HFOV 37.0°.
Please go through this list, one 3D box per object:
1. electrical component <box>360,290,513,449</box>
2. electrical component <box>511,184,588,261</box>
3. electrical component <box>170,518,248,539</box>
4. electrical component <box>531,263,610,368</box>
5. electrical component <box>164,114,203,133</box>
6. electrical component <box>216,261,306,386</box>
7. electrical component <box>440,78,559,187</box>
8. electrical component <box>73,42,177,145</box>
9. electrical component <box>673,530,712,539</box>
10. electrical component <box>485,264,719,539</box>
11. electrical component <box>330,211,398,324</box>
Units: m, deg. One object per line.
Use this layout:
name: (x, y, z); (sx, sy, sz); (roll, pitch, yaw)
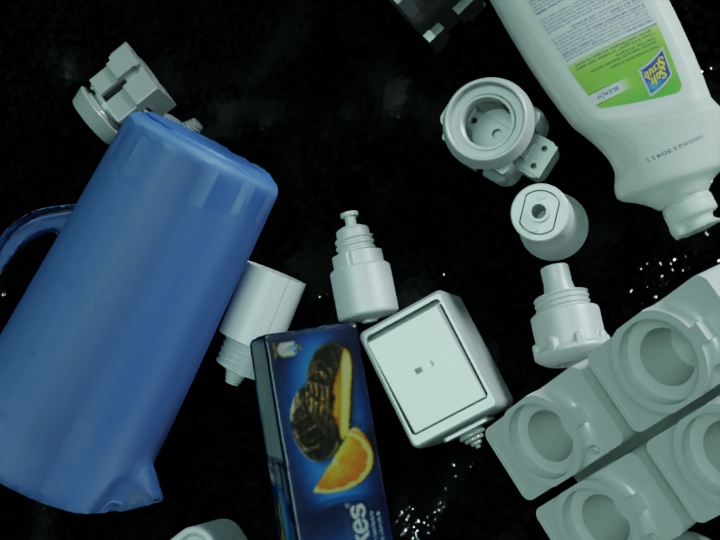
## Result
electrical component: (0.050, 0.068, 0.672); (0.062, 0.061, 0.096); (-30, 76, 13)
electrical component: (0.114, -0.031, 0.659); (0.044, 0.065, 0.044); (-2, 84, 18)
electrical component: (-0.087, 0.213, 0.702); (0.054, 0.059, 0.095); (-39, 74, 10)
electrical component: (0.126, 0.027, 0.661); (0.048, 0.048, 0.062); (-14, 74, 16)
electrical component: (-0.144, -0.077, 0.759); (0.081, 0.043, 0.043); (-41, 74, 10)
electrical component: (-0.071, 0.039, 0.724); (0.043, 0.043, 0.081); (23, 91, 19)
electrical component: (0.085, -0.088, 0.680); (0.078, 0.057, 0.058); (33, 95, 18)
electrical component: (-0.172, -0.123, 0.773); (0.055, 0.048, 0.066); (-38, 74, 3)
electrical component: (0.190, 0.186, 0.624); (0.048, 0.048, 0.062); (30, 102, 18)
electrical component: (0.161, 0.087, 0.585); (0.105, 0.060, 0.186); (58, 136, 15)
electrical component: (0.000, 0.000, 0.706); (0.040, 0.040, 0.078); (-14, 80, 16)
